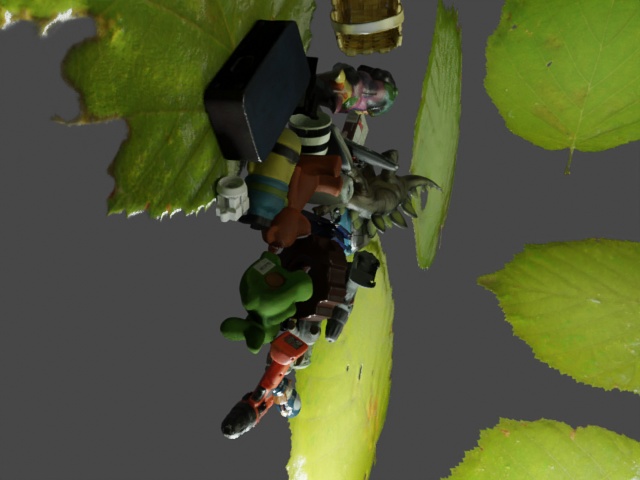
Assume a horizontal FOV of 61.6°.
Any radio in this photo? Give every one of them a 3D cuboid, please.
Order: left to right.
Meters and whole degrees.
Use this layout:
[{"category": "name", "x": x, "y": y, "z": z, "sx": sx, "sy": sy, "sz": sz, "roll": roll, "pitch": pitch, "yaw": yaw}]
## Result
[{"category": "radio", "x": -0.095, "y": -0.246, "z": 0.870, "sx": 0.131, "sy": 0.073, "sz": 0.229, "roll": 72, "pitch": 32, "yaw": -49}]

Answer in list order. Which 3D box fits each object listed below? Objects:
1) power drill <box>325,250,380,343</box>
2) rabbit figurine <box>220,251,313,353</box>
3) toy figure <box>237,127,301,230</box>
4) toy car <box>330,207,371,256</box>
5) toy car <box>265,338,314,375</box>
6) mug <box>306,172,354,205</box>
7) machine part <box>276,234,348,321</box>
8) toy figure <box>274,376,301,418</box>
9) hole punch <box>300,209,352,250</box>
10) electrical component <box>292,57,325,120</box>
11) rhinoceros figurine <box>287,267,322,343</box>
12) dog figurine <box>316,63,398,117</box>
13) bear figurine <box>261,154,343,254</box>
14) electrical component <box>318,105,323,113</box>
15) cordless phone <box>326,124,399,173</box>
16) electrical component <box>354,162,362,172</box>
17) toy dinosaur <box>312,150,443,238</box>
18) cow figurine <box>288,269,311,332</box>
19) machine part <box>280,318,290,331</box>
[{"category": "power drill", "x": 0.082, "y": 0.137, "z": 1.406, "sx": 0.207, "sy": 0.086, "sz": 0.232, "roll": 110, "pitch": -1, "yaw": -54}, {"category": "rabbit figurine", "x": -0.098, "y": 0.136, "z": 0.980, "sx": 0.159, "sy": 0.121, "sz": 0.170, "roll": -50, "pitch": 159, "yaw": -47}, {"category": "toy figure", "x": -0.085, "y": -0.108, "z": 0.928, "sx": 0.082, "sy": 0.089, "sz": 0.180, "roll": 46, "pitch": 54, "yaw": -73}, {"category": "toy car", "x": 0.086, "y": -0.029, "z": 1.395, "sx": 0.109, "sy": 0.103, "sz": 0.161, "roll": -48, "pitch": 144, "yaw": -56}, {"category": "toy car", "x": -0.065, "y": 0.252, "z": 1.191, "sx": 0.201, "sy": 0.056, "sz": 0.073, "roll": 14, "pitch": 86, "yaw": -70}, {"category": "mug", "x": 0.022, "y": -0.118, "z": 1.178, "sx": 0.109, "sy": 0.107, "sz": 0.080, "roll": -47, "pitch": 143, "yaw": -52}, {"category": "machine part", "x": -0.026, "y": 0.074, "z": 1.050, "sx": 0.056, "sy": 0.180, "sz": 0.179, "roll": 14, "pitch": 86, "yaw": -47}, {"category": "toy figure", "x": -0.080, "y": 0.343, "z": 1.199, "sx": 0.154, "sy": 0.058, "sz": 0.064, "roll": 74, "pitch": -6, "yaw": -46}, {"category": "hole punch", "x": -0.002, "y": -0.004, "z": 1.168, "sx": 0.092, "sy": 0.116, "sz": 0.142, "roll": -68, "pitch": 157, "yaw": -9}, {"category": "electrical component", "x": -0.030, "y": -0.289, "z": 1.011, "sx": 0.047, "sy": 0.075, "sz": 0.119, "roll": -2, "pitch": 105, "yaw": -69}, {"category": "rhinoceros figurine", "x": -0.009, "y": 0.126, "z": 1.151, "sx": 0.112, "sy": 0.073, "sz": 0.190, "roll": 44, "pitch": 56, "yaw": -67}, {"category": "dog figurine", "x": 0.069, "y": -0.312, "z": 1.132, "sx": 0.219, "sy": 0.192, "sz": 0.108, "roll": -68, "pitch": 168, "yaw": -70}, {"category": "bear figurine", "x": -0.036, "y": -0.064, "z": 1.028, "sx": 0.120, "sy": 0.132, "sz": 0.196, "roll": 81, "pitch": 19, "yaw": -65}, {"category": "electrical component", "x": -0.013, "y": -0.252, "z": 1.145, "sx": 0.094, "sy": 0.021, "sz": 0.063, "roll": 48, "pitch": 56, "yaw": -66}, {"category": "cordless phone", "x": 0.085, "y": -0.180, "z": 1.168, "sx": 0.146, "sy": 0.184, "sz": 0.088, "roll": -69, "pitch": 180, "yaw": -75}, {"category": "electrical component", "x": 0.099, "y": -0.171, "z": 1.452, "sx": 0.078, "sy": 0.045, "sz": 0.102, "roll": -16, "pitch": 115, "yaw": -36}, {"category": "toy dinosaur", "x": 0.161, "y": -0.118, "z": 1.353, "sx": 0.471, "sy": 0.105, "sz": 0.198, "roll": -24, "pitch": 100, "yaw": -37}, {"category": "cow figurine", "x": -0.007, "y": 0.152, "z": 1.240, "sx": 0.068, "sy": 0.098, "sz": 0.167, "roll": 71, "pitch": 39, "yaw": -60}, {"category": "machine part", "x": -0.068, "y": 0.127, "z": 1.155, "sx": 0.084, "sy": 0.039, "sz": 0.139, "roll": 45, "pitch": 56, "yaw": -71}]
